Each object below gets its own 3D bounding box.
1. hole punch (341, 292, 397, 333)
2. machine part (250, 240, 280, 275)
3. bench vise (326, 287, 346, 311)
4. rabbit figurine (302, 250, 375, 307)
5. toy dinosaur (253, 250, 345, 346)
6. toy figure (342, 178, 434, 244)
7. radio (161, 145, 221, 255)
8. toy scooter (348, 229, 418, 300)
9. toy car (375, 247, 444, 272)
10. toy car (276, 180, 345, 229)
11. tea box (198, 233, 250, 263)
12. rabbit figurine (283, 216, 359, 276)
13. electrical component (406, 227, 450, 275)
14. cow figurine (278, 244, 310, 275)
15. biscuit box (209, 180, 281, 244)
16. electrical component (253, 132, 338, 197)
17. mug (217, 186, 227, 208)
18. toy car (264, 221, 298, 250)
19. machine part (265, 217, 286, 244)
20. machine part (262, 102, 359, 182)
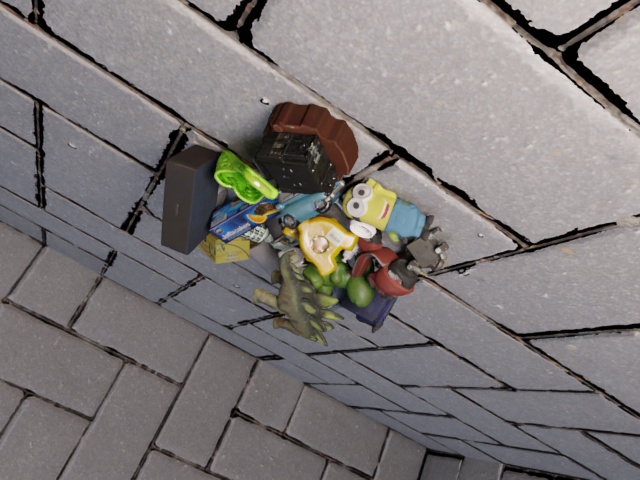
[{"bbox_3d":[0.133,0.163,1.446,0.092,0.142,0.116,45,161,-30],"label":"hole punch"},{"bbox_3d":[-0.149,0.040,1.516,0.079,0.079,0.243,6,149,36],"label":"machine part"},{"bbox_3d":[-0.020,0.150,1.525,0.224,0.129,0.240,-1,159,13],"label":"bench vise"},{"bbox_3d":[0.071,0.092,1.320,0.170,0.159,0.121,34,164,27],"label":"rabbit figurine"},{"bbox_3d":[-0.050,0.145,1.278,0.199,0.105,0.470,18,153,27],"label":"toy dinosaur"},{"bbox_3d":[0.131,-0.050,1.062,0.180,0.082,0.089,21,154,2],"label":"toy figure"},{"bbox_3d":[-0.289,-0.093,1.211,0.073,0.131,0.229,22,125,8],"label":"radio"},{"bbox_3d":[0.127,0.067,1.203,0.184,0.075,0.135,52,128,20],"label":"toy scooter"},{"bbox_3d":[0.201,0.055,1.248,0.089,0.053,0.202,29,155,-17],"label":"toy car"},{"bbox_3d":[-0.032,-0.097,1.098,0.162,0.109,0.103,-24,109,47],"label":"toy car"},{"bbox_3d":[-0.264,0.000,1.436,0.098,0.068,0.170,-7,-157,-29],"label":"tea box"},{"bbox_3d":[-0.003,-0.004,1.229,0.162,0.122,0.173,30,-171,4],"label":"rabbit figurine"},{"bbox_3d":[0.224,0.028,1.123,0.102,0.045,0.078,-28,102,37],"label":"electrical component"},{"bbox_3d":[-0.031,0.046,1.385,0.098,0.068,0.167,-28,166,16],"label":"cow figurine"},{"bbox_3d":[-0.157,-0.067,1.213,0.203,0.059,0.062,-27,131,24],"label":"biscuit box"},{"bbox_3d":[-0.048,-0.133,0.952,0.134,0.058,0.114,7,151,30],"label":"electrical component"},{"bbox_3d":[-0.297,-0.120,1.323,0.107,0.081,0.109,28,164,7],"label":"mug"},{"bbox_3d":[-0.087,-0.013,1.371,0.073,0.056,0.202,30,155,-12],"label":"toy car"},{"bbox_3d":[-0.126,-0.056,1.281,0.139,0.039,0.084,60,152,11],"label":"machine part"},{"bbox_3d":[-0.017,-0.173,0.979,0.179,0.056,0.179,20,156,9],"label":"machine part"}]
